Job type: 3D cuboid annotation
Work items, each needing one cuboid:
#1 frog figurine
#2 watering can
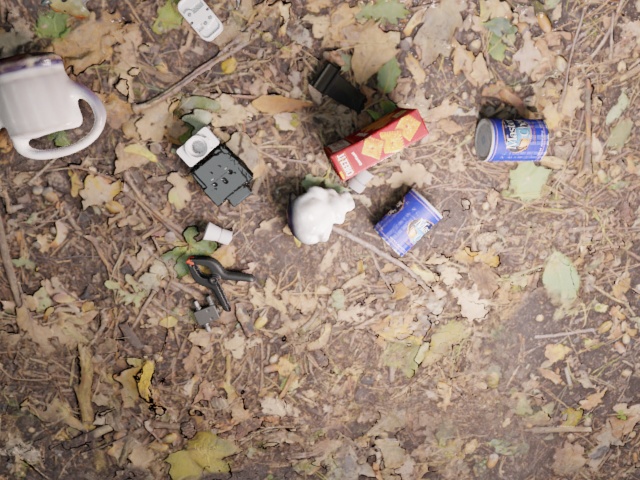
[{"bbox_3d":[0.004,-0.062,1.229,0.159,0.122,0.138,-7,87,8],"label":"frog figurine"},{"bbox_3d":[-0.645,-0.276,1.104,0.348,0.105,0.222,-13,105,-3],"label":"watering can"}]
